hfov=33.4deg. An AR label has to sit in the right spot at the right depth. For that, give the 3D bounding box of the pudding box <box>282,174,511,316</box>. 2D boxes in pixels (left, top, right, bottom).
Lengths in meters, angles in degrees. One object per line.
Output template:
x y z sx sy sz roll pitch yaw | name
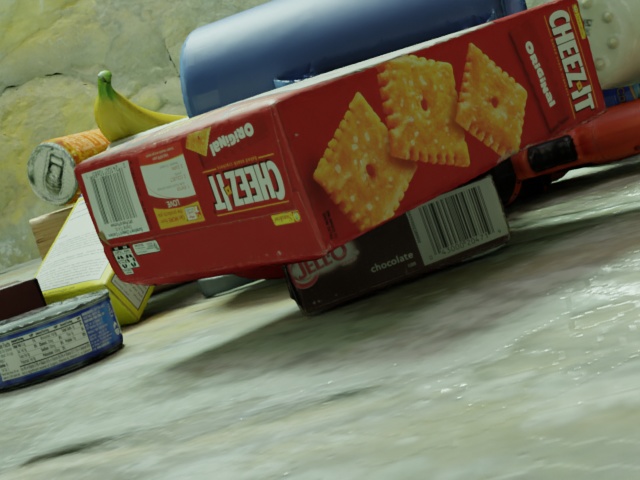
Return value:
0.034 0.000 0.558 0.113 0.039 0.090 -19 6 -3 | pudding box

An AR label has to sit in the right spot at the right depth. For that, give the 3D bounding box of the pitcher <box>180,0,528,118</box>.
0.025 -0.125 0.751 0.243 0.145 0.149 -12 -28 19 | pitcher

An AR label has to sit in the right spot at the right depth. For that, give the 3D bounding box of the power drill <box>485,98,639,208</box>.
0.163 -0.060 0.658 0.188 0.057 0.184 -13 6 39 | power drill

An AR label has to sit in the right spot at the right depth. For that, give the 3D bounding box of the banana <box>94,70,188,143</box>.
-0.115 -0.095 0.898 0.197 0.037 0.070 5 -29 -45 | banana

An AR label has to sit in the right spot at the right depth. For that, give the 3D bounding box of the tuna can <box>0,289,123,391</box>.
-0.160 0.059 0.625 0.086 0.034 0.086 -18 5 1 | tuna can

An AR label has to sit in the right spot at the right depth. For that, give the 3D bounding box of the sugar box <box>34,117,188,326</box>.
-0.145 -0.011 0.789 0.093 0.048 0.176 -13 38 33 | sugar box

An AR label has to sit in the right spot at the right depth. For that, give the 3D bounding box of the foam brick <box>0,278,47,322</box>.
-0.207 0.058 0.695 0.051 0.053 0.078 -20 4 -25 | foam brick

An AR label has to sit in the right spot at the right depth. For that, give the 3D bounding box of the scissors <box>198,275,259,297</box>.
-0.005 0.001 0.795 0.201 0.016 0.096 -21 10 -27 | scissors

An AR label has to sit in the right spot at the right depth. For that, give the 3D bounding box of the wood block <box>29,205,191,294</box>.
-0.131 -0.008 0.918 0.206 0.091 0.090 -18 6 -6 | wood block

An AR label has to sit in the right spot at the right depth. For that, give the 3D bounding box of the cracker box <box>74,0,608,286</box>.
0.014 -0.048 0.528 0.213 0.072 0.164 -25 10 -40 | cracker box

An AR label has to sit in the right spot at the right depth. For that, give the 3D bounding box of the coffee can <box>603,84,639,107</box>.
0.249 -0.125 0.807 0.140 0.103 0.102 -17 5 6 | coffee can

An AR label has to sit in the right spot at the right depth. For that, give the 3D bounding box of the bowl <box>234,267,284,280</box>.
-0.018 -0.014 0.703 0.162 0.055 0.162 -10 14 2 | bowl
